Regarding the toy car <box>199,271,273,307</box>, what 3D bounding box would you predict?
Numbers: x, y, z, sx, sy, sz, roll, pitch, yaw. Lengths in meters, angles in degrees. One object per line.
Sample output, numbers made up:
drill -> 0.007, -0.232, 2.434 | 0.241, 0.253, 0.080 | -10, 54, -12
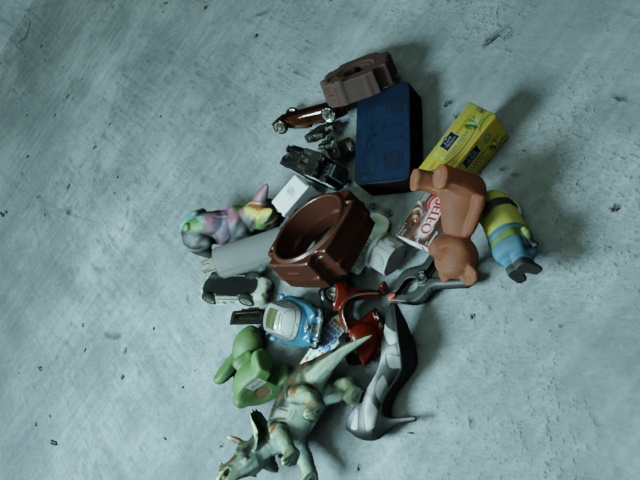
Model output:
toy car -> -0.203, 0.117, 1.272 | 0.202, 0.056, 0.073 | -2, 57, 32

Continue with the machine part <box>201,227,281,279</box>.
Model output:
machine part -> -0.156, 0.031, 1.231 | 0.243, 0.079, 0.079 | -16, 65, 3

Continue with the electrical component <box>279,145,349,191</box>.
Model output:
electrical component -> -0.005, -0.160, 1.208 | 0.134, 0.114, 0.058 | 24, 92, 35

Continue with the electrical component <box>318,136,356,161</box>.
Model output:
electrical component -> 0.038, -0.211, 1.215 | 0.078, 0.045, 0.102 | -25, 18, 9

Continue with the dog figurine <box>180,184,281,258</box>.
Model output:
dog figurine -> -0.201, -0.049, 1.261 | 0.219, 0.191, 0.108 | -37, 51, 34

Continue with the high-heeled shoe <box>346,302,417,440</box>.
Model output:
high-heeled shoe -> 0.106, 0.250, 1.023 | 0.145, 0.086, 0.248 | -13, 73, 27

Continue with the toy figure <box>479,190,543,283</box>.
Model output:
toy figure -> 0.331, -0.014, 0.952 | 0.082, 0.089, 0.180 | -23, 43, 20

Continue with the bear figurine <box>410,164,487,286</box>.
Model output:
bear figurine -> 0.224, -0.023, 0.949 | 0.120, 0.132, 0.195 | -167, 89, -70

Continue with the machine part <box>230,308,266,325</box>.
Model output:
machine part -> -0.160, 0.170, 1.193 | 0.084, 0.139, 0.039 | -9, 85, -11

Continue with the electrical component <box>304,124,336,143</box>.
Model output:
electrical component -> -0.005, -0.251, 1.269 | 0.063, 0.021, 0.094 | -39, 25, -26

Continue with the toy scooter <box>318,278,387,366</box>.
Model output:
toy scooter -> 0.087, 0.151, 1.070 | 0.135, 0.075, 0.184 | -21, 80, -5

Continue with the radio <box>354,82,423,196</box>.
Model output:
radio -> 0.148, -0.213, 1.159 | 0.131, 0.073, 0.229 | -8, 69, 30

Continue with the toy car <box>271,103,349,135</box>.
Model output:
toy car -> -0.023, -0.295, 1.288 | 0.202, 0.053, 0.089 | -8, 33, 30

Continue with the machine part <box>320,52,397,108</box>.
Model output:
machine part -> 0.087, -0.362, 1.202 | 0.179, 0.056, 0.179 | -19, 29, 11

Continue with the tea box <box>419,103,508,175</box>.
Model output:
tea box -> 0.278, -0.167, 1.048 | 0.068, 0.098, 0.169 | 43, 100, 34

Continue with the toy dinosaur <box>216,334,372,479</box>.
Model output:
toy dinosaur -> -0.040, 0.322, 1.050 | 0.404, 0.131, 0.192 | -57, 37, 1

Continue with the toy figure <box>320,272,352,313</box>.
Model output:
toy figure -> 0.041, 0.077, 1.140 | 0.064, 0.058, 0.154 | 15, 79, -11

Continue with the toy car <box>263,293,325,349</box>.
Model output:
toy car -> -0.065, 0.172, 1.123 | 0.162, 0.103, 0.109 | 8, 86, 58

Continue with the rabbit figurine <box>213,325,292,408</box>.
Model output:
rabbit figurine -> -0.148, 0.273, 1.177 | 0.159, 0.121, 0.170 | -45, 38, 19

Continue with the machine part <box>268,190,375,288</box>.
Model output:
machine part -> -0.002, -0.003, 1.115 | 0.201, 0.087, 0.201 | -4, 46, 51
